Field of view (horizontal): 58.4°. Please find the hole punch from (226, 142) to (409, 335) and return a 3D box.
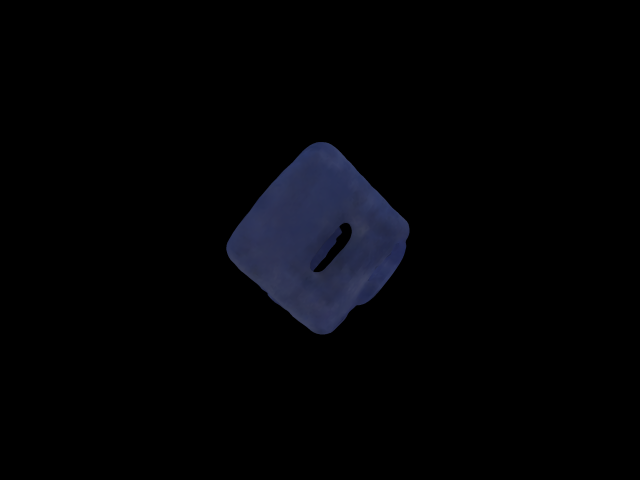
[{"bbox_3d":[0.004,0.001,0.400,0.101,0.091,0.109,38,81,8],"label":"hole punch"}]
